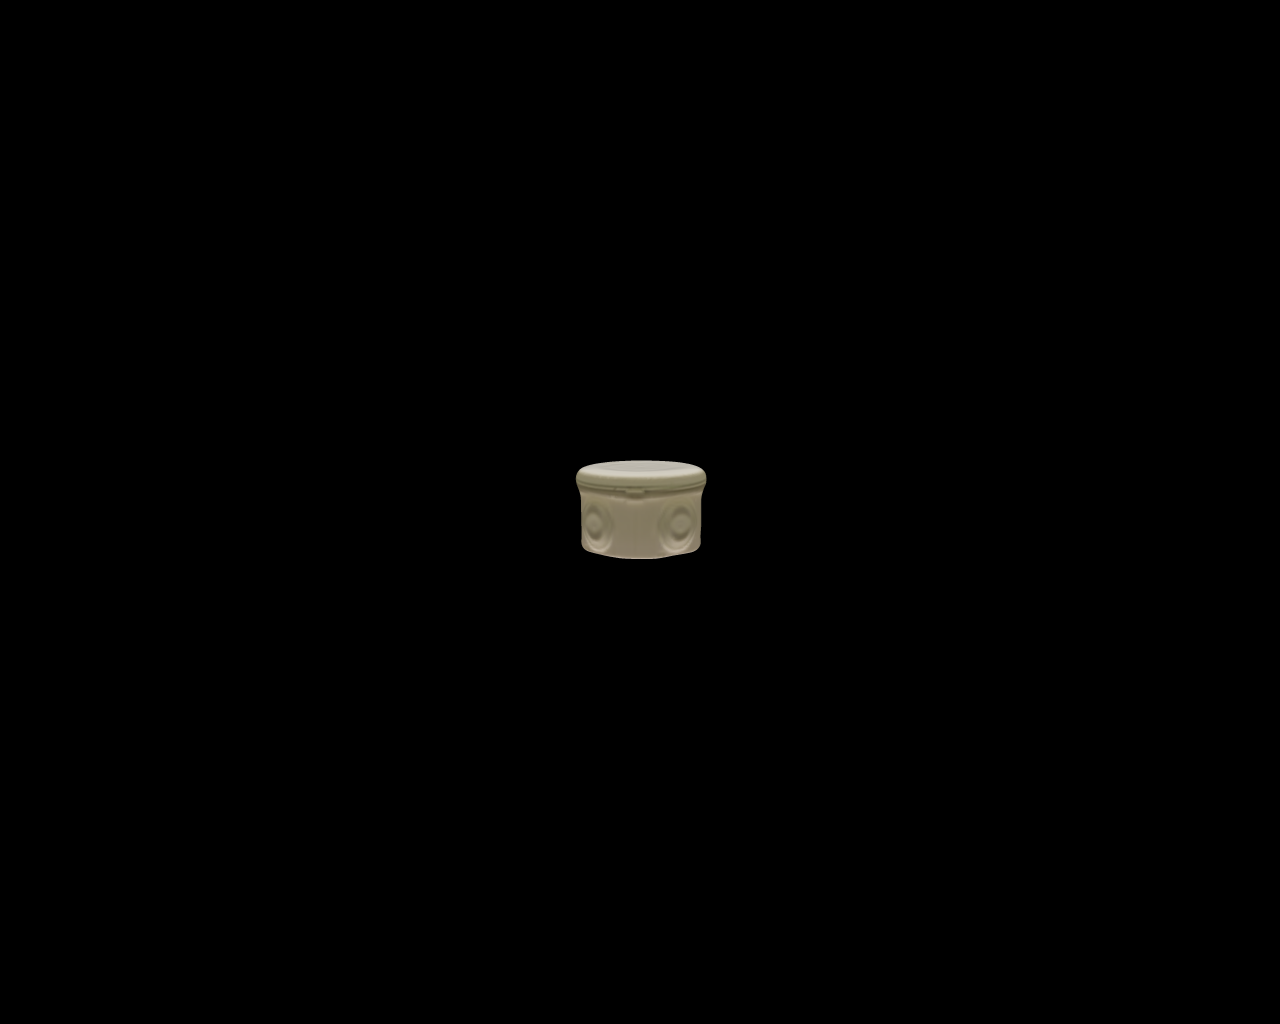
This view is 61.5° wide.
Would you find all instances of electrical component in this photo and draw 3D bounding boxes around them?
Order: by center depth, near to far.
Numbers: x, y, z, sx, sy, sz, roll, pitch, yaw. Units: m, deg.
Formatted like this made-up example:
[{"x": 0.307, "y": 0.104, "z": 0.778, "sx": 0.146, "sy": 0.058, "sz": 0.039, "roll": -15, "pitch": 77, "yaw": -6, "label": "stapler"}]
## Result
[{"x": 0.001, "y": -0.003, "z": 0.650, "sx": 0.080, "sy": 0.051, "sz": 0.080, "roll": 0, "pitch": 9, "yaw": 0, "label": "electrical component"}]
